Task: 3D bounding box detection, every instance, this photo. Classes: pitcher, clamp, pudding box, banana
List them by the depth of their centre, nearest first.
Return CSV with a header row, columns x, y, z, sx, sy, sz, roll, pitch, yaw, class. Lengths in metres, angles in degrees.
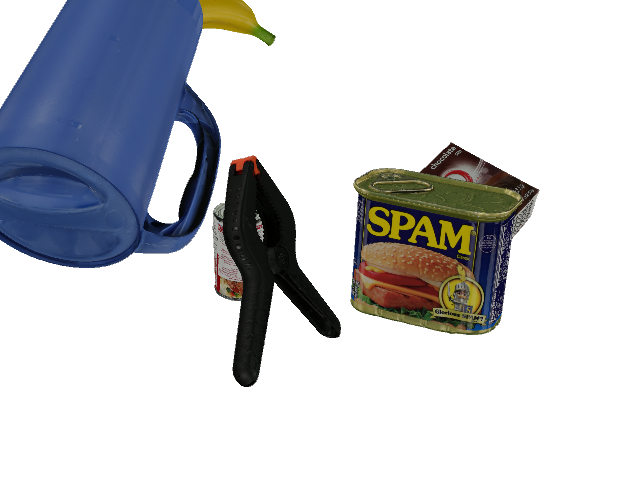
x,y,z,sx,sy,sz,roll,pitch,yaw,class
-0.161,-0.104,0.829,0.145,0.242,0.149,-6,-41,24,pitcher
0.110,-0.019,0.874,0.090,0.039,0.113,33,57,25,pudding box
-0.123,-0.208,1.019,0.070,0.037,0.197,45,39,19,banana
-0.044,0.023,1.032,0.036,0.210,0.164,-10,0,34,clamp

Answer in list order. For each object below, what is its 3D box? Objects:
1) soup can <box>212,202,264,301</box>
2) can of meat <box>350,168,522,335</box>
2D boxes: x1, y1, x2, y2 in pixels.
x,y,z,sx,sy,sz,roll,pitch,yaw,class
-0.092,0.011,1.251,0.068,0.102,0.068,1,25,-1,soup can
0.070,0.007,0.674,0.102,0.084,0.057,13,22,23,can of meat
